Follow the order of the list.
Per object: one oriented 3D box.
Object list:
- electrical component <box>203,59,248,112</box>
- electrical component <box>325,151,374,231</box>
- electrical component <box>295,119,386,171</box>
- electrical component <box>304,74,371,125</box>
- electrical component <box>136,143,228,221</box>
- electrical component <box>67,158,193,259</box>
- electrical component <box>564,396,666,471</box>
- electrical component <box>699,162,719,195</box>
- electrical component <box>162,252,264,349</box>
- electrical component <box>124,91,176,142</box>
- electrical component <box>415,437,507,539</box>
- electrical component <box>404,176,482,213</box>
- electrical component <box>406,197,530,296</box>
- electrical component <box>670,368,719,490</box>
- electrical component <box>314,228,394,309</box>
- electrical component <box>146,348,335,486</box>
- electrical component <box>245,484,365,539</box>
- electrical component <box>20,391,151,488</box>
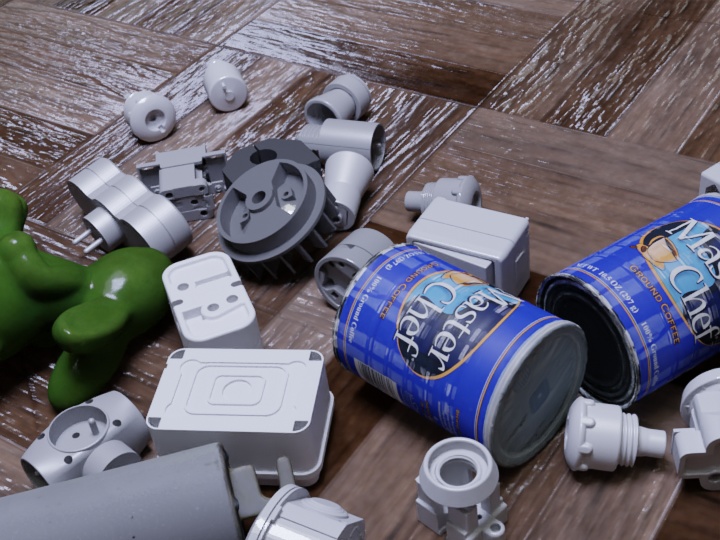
[{"bbox_3d":[-0.142,-0.195,1.107,0.040,0.040,0.078,-16,40,-10],"label":"electrical component"},{"bbox_3d":[-0.015,-0.066,0.931,0.044,0.044,0.065,3,46,13],"label":"electrical component"},{"bbox_3d":[-0.021,-0.117,0.991,0.081,0.043,0.043,8,42,19],"label":"electrical component"},{"bbox_3d":[-0.021,-0.158,1.039,0.045,0.045,0.055,18,46,28],"label":"electrical component"},{"bbox_3d":[-0.157,-0.076,0.966,0.081,0.042,0.063,-10,41,-2],"label":"electrical component"},{"bbox_3d":[-0.213,-0.041,0.925,0.074,0.052,0.138,-40,49,-21],"label":"electrical component"},{"bbox_3d":[0.164,0.108,0.691,0.062,0.048,0.048,6,41,7],"label":"electrical component"},{"bbox_3d":[0.322,-0.062,0.862,0.077,0.047,0.066,-29,44,-23],"label":"electrical component"},{"bbox_3d":[-0.109,0.039,0.806,0.054,0.059,0.095,-18,41,-12],"label":"electrical component"},{"bbox_3d":[-0.216,-0.158,1.074,0.048,0.048,0.062,-26,36,-21],"label":"electrical component"},{"bbox_3d":[0.062,0.137,0.663,0.066,0.055,0.048,29,52,36],"label":"electrical component"},{"bbox_3d":[0.069,-0.056,0.904,0.062,0.048,0.048,5,41,26],"label":"electrical component"},{"bbox_3d":[0.077,-0.010,0.831,0.096,0.061,0.061,15,45,26],"label":"electrical component"},{"bbox_3d":[0.235,0.099,0.678,0.078,0.058,0.057,-4,42,5],"label":"electrical component"},{"bbox_3d":[0.000,0.000,0.840,0.055,0.055,0.047,16,42,26],"label":"electrical component"},{"bbox_3d":[-0.079,0.100,0.730,0.113,0.057,0.078,0,40,10],"label":"electrical component"},{"bbox_3d":[-0.035,0.169,0.623,0.051,0.080,0.080,17,45,19],"label":"electrical component"},{"bbox_3d":[-0.173,0.128,0.722,0.079,0.044,0.077,28,52,35],"label":"electrical component"}]
